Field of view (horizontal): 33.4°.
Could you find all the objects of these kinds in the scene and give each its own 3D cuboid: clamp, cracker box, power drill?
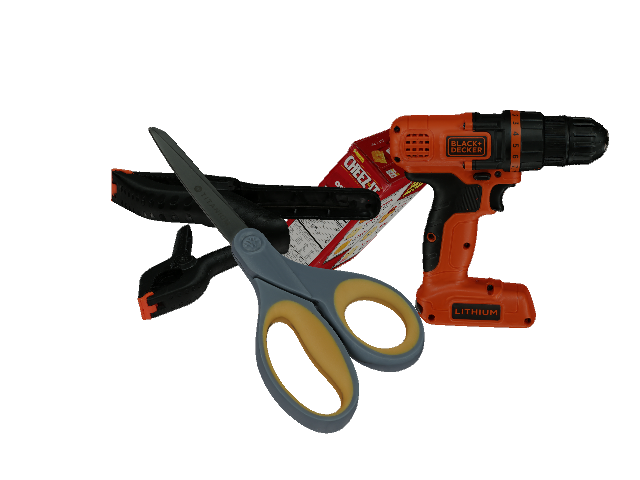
[{"bbox_3d":[-0.076,-0.027,0.805,0.210,0.036,0.164,8,13,19],"label":"clamp"},{"bbox_3d":[0.038,-0.041,1.256,0.214,0.072,0.163,-48,-12,35],"label":"cracker box"},{"bbox_3d":[0.152,-0.020,0.927,0.184,0.188,0.057,1,14,9],"label":"power drill"},{"bbox_3d":[-0.142,0.034,1.220,0.120,0.039,0.171,-2,33,26],"label":"clamp"}]

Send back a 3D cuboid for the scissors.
[{"bbox_3d":[-0.016,0.006,0.562,0.096,0.202,0.016,-15,-30,-18],"label":"scissors"}]
